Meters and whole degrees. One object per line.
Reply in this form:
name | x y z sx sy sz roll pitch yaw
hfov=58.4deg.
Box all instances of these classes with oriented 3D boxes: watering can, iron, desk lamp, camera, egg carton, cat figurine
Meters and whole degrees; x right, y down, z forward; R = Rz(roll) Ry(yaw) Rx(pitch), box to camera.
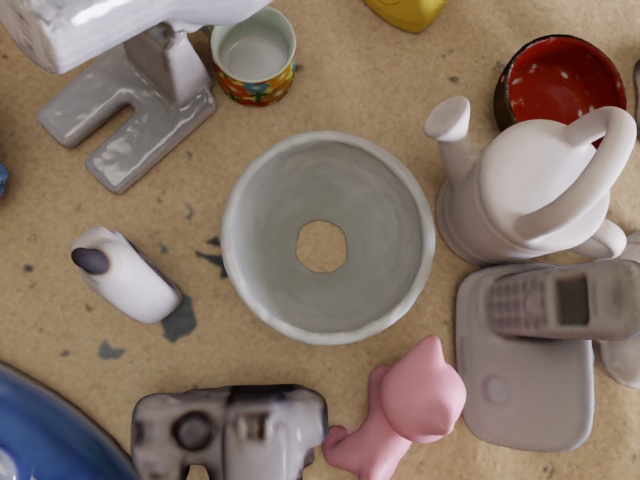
watering can | 0.156 -0.041 0.432 0.173 0.194 0.101 12 80 -4
iron | -0.220 0.165 0.383 0.258 0.141 0.119 28 79 -2
desk lamp | -0.123 -0.152 0.408 0.118 0.213 0.203 43 79 2
camera | -0.064 0.179 0.420 0.143 0.100 0.137 -2 81 -7
egg carton | 0.286 0.050 0.496 0.150 0.069 0.107 -35 86 -10
cat figurine | 0.062 0.137 0.432 0.067 0.117 0.128 35 79 0

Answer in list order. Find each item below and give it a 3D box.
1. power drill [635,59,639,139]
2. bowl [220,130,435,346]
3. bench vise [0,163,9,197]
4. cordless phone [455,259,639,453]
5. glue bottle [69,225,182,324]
power drill | 0.356 -0.155 0.466 0.075 0.208 0.230 3 81 -6
bowl | 0.004 0.002 0.469 0.167 0.074 0.167 1 81 -6
bench vise | -0.337 -0.099 0.371 0.207 0.219 0.121 20 79 -3
cordless phone | 0.170 0.085 0.419 0.094 0.185 0.147 -2 81 -6
glue bottle | -0.141 0.021 0.399 0.037 0.173 0.078 -42 87 -11
